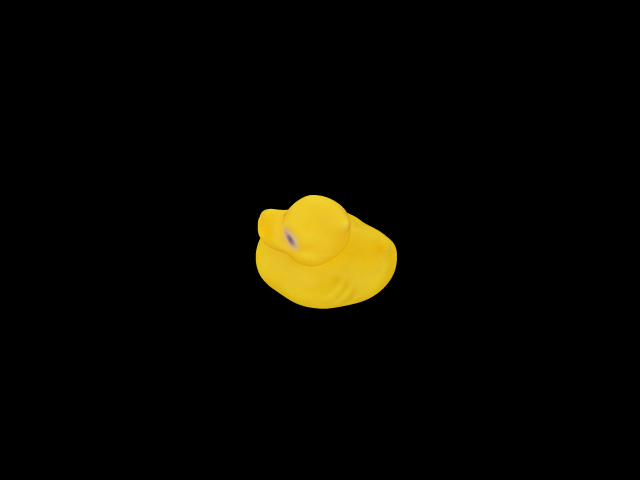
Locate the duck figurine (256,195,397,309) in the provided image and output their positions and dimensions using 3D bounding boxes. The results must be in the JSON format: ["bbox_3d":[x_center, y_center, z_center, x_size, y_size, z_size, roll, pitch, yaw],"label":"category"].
[{"bbox_3d":[0.004,0.001,0.400,0.104,0.086,0.077,8,66,4],"label":"duck figurine"}]
